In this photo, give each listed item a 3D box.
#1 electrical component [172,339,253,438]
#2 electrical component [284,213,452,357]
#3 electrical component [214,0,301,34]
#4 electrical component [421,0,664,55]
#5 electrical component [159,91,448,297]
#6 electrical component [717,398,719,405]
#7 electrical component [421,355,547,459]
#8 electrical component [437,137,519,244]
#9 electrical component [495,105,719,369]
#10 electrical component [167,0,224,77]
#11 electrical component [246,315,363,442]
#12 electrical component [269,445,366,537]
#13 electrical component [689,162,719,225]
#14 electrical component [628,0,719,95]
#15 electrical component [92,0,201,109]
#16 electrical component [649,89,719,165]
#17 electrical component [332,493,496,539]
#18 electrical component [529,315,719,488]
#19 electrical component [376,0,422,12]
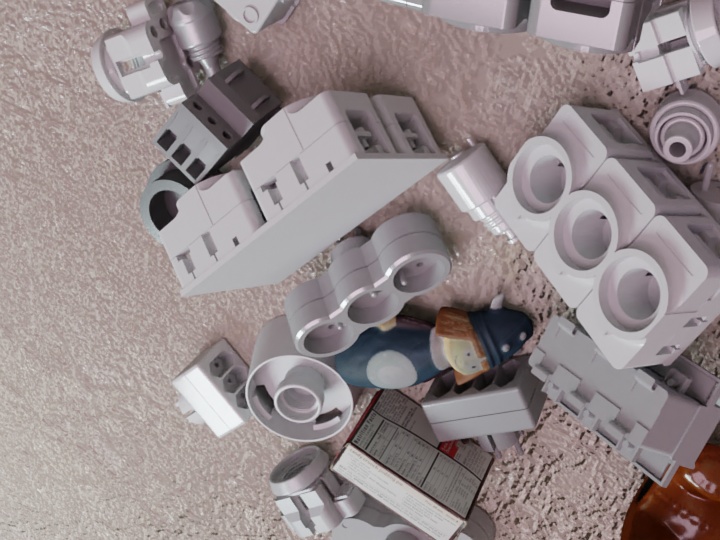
[{"bbox_3d":[-0.133,0.111,0.941,0.077,0.047,0.065,-34,99,35],"label":"electrical component"},{"bbox_3d":[0.000,0.000,0.813,0.138,0.073,0.052,-36,140,20],"label":"electrical component"},{"bbox_3d":[-0.073,-0.223,0.733,0.100,0.048,0.099,41,125,0],"label":"electrical component"},{"bbox_3d":[0.113,-0.175,0.589,0.105,0.186,0.060,15,121,17],"label":"electrical component"},{"bbox_3d":[-0.046,-0.055,0.767,0.186,0.105,0.060,-35,74,34],"label":"electrical component"},{"bbox_3d":[0.277,0.081,0.740,0.043,0.043,0.062,30,123,8],"label":"electrical component"},{"bbox_3d":[0.104,0.115,0.835,0.083,0.047,0.075,-14,113,29],"label":"electrical component"},{"bbox_3d":[0.088,-0.053,0.756,0.040,0.040,0.078,-30,101,34],"label":"electrical component"},{"bbox_3d":[0.160,-0.023,0.680,0.089,0.062,0.150,-57,51,35],"label":"electrical component"},{"bbox_3d":[-0.117,-0.169,0.791,0.035,0.035,0.061,-8,115,28],"label":"electrical component"},{"bbox_3d":[-0.047,0.091,0.896,0.099,0.064,0.099,5,122,7],"label":"electrical component"},{"bbox_3d":[-0.043,0.191,0.936,0.078,0.058,0.057,-22,108,33],"label":"electrical component"},{"bbox_3d":[0.229,-0.032,0.700,0.077,0.044,0.079,15,121,17],"label":"electrical component"},{"bbox_3d":[0.196,-0.142,0.656,0.055,0.048,0.066,-13,110,37],"label":"electrical component"},{"bbox_3d":[-0.162,-0.158,0.804,0.057,0.058,0.078,-13,110,27],"label":"electrical component"},{"bbox_3d":[0.203,-0.086,0.672,0.043,0.062,0.043,11,120,19],"label":"electrical component"},{"bbox_3d":[0.039,0.235,0.912,0.138,0.073,0.052,0,116,25],"label":"electrical component"},{"bbox_3d":[0.175,0.078,0.727,0.063,0.121,0.078,20,102,-35],"label":"electrical component"},{"bbox_3d":[0.052,-0.238,0.642,0.062,0.089,0.150,18,122,15],"label":"electrical component"}]
